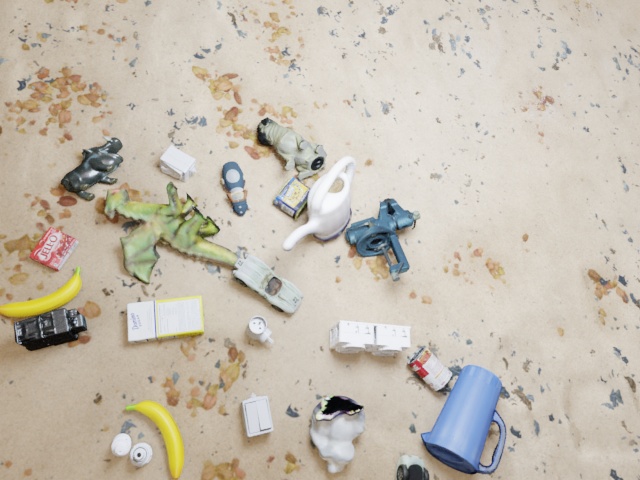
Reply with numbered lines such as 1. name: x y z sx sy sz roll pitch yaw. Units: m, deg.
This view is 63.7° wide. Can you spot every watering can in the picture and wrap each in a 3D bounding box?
1. watering can: 0.004 -0.069 1.377 0.104 0.219 0.353 25 63 18

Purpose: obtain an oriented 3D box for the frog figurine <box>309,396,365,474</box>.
1. frog figurine: 0.045 0.463 1.233 0.138 0.123 0.157 -12 107 -27

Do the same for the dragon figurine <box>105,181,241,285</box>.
1. dragon figurine: -0.386 0.009 1.321 0.244 0.122 0.409 -41 96 -8
